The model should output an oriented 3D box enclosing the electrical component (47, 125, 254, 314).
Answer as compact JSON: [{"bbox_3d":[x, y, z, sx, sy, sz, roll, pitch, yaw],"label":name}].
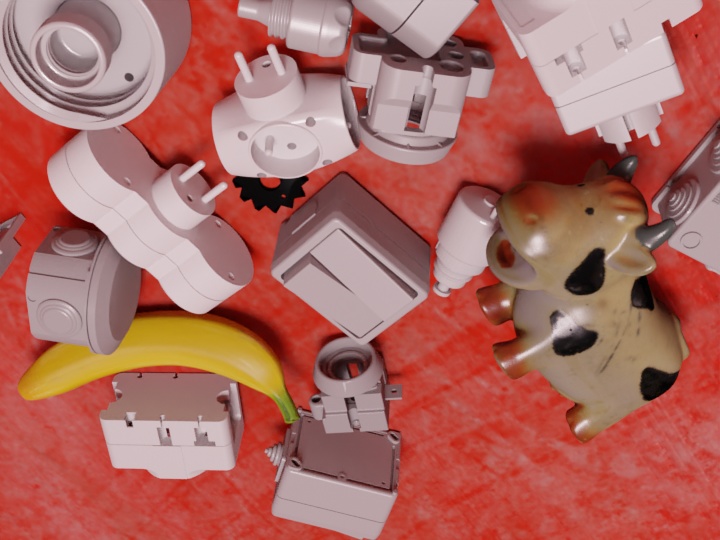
[{"bbox_3d":[-0.114,-0.040,0.654,0.074,0.052,0.138,-33,117,25],"label":"electrical component"}]

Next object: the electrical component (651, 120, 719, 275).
[{"bbox_3d":[0.234,-0.039,0.626,0.100,0.048,0.099,25,124,-13],"label":"electrical component"}]

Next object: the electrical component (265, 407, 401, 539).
[{"bbox_3d":[-0.024,0.148,0.777,0.096,0.061,0.061,15,126,-6],"label":"electrical component"}]

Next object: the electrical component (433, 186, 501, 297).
[{"bbox_3d":[0.066,-0.016,0.663,0.040,0.040,0.078,20,125,-9],"label":"electrical component"}]

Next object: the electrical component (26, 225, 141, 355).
[{"bbox_3d":[-0.173,0.011,0.681,0.051,0.080,0.080,8,126,5],"label":"electrical component"}]

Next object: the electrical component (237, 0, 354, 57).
[{"bbox_3d":[-0.036,-0.138,0.588,0.061,0.035,0.035,12,126,0],"label":"electrical component"}]

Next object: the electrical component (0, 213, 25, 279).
[{"bbox_3d":[-0.262,-0.018,0.691,0.081,0.042,0.063,-24,117,20],"label":"electrical component"}]

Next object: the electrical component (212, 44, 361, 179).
[{"bbox_3d":[-0.047,-0.094,0.608,0.077,0.044,0.079,-10,139,12],"label":"electrical component"}]

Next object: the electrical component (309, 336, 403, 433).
[{"bbox_3d":[-0.005,0.079,0.736,0.066,0.048,0.055,-4,133,9],"label":"electrical component"}]

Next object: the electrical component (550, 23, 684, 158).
[{"bbox_3d":[0.144,-0.096,0.594,0.066,0.047,0.076,-19,122,18],"label":"electrical component"}]

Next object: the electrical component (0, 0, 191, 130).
[{"bbox_3d":[-0.152,-0.128,0.588,0.108,0.060,0.108,2,126,3],"label":"electrical component"}]

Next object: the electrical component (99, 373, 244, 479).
[{"bbox_3d":[-0.132,0.111,0.767,0.089,0.050,0.055,0,126,5],"label":"electrical component"}]

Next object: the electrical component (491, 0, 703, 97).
[{"bbox_3d":[0.117,-0.141,0.542,0.089,0.050,0.055,-31,137,8],"label":"electrical component"}]

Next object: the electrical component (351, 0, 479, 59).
[{"bbox_3d":[0.040,-0.165,0.548,0.059,0.053,0.095,33,122,-18],"label":"electrical component"}]

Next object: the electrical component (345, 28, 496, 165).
[{"bbox_3d":[0.030,-0.096,0.597,0.078,0.058,0.057,6,126,-9],"label":"electrical component"}]

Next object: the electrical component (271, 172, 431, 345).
[{"bbox_3d":[0.000,0.000,0.668,0.096,0.061,0.062,39,120,-22],"label":"electrical component"}]
